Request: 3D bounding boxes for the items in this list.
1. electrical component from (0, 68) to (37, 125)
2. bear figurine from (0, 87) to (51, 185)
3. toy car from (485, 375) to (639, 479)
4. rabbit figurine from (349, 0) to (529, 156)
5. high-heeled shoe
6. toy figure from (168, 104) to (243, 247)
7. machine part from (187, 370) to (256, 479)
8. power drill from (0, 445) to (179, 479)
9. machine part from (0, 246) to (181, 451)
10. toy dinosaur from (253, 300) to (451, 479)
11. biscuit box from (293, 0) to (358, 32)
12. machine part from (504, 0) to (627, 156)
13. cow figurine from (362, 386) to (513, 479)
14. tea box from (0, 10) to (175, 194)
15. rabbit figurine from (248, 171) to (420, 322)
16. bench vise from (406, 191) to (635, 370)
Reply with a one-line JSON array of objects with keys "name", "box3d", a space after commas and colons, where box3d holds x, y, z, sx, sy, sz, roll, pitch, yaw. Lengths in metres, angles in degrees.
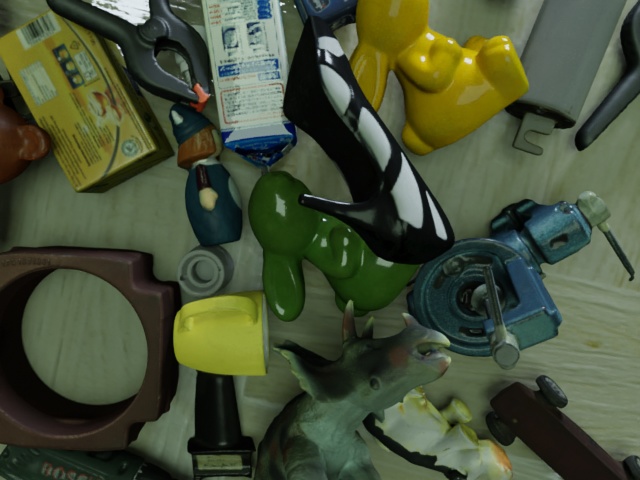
[{"name": "electrical component", "box3d": [-0.348, -0.150, 0.565, 0.102, 0.045, 0.078, -11, 126, 10]}, {"name": "bear figurine", "box3d": [-0.358, -0.051, 0.516, 0.120, 0.132, 0.196, 45, 116, 8]}, {"name": "toy car", "box3d": [0.274, 0.229, 0.595, 0.202, 0.053, 0.089, 42, 113, -2]}, {"name": "rabbit figurine", "box3d": [0.093, -0.180, 0.532, 0.162, 0.122, 0.173, -31, 114, 23]}, {"name": "high-heeled shoe", "box3d": [0.046, -0.098, 0.478, 0.145, 0.086, 0.249, 11, 61, -21]}, {"name": "toy figure", "box3d": [-0.121, -0.070, 0.566, 0.058, 0.064, 0.154, -13, 90, -35]}, {"name": "machine part", "box3d": [-0.114, 0.201, 0.599, 0.084, 0.039, 0.138, -5, 96, 8]}, {"name": "power drill", "box3d": [-0.261, 0.324, 0.586, 0.232, 0.086, 0.207, 28, 98, -1]}, {"name": "machine part", "box3d": [-0.254, 0.108, 0.567, 0.202, 0.087, 0.200, 3, 94, 1]}, {"name": "toy dinosaur", "box3d": [-0.012, 0.237, 0.548, 0.131, 0.192, 0.404, 6, 128, -25]}, {"name": "biscuit box", "box3d": [-0.020, -0.313, 0.548, 0.063, 0.059, 0.202, -23, 94, 2]}, {"name": "machine part", "box3d": [0.254, -0.205, 0.550, 0.079, 0.079, 0.243, 21, 95, -2]}, {"name": "cow figurine", "box3d": [0.123, 0.218, 0.584, 0.167, 0.068, 0.098, 42, 107, 0]}, {"name": "tea box", "box3d": [-0.238, -0.143, 0.555, 0.098, 0.068, 0.169, -26, 95, 3]}, {"name": "rabbit figurine", "box3d": [-0.001, -0.002, 0.547, 0.170, 0.121, 0.159, 28, 115, -17]}, {"name": "bench vise", "box3d": [0.180, 0.042, 0.498, 0.224, 0.240, 0.128, -22, 99, 17]}]
